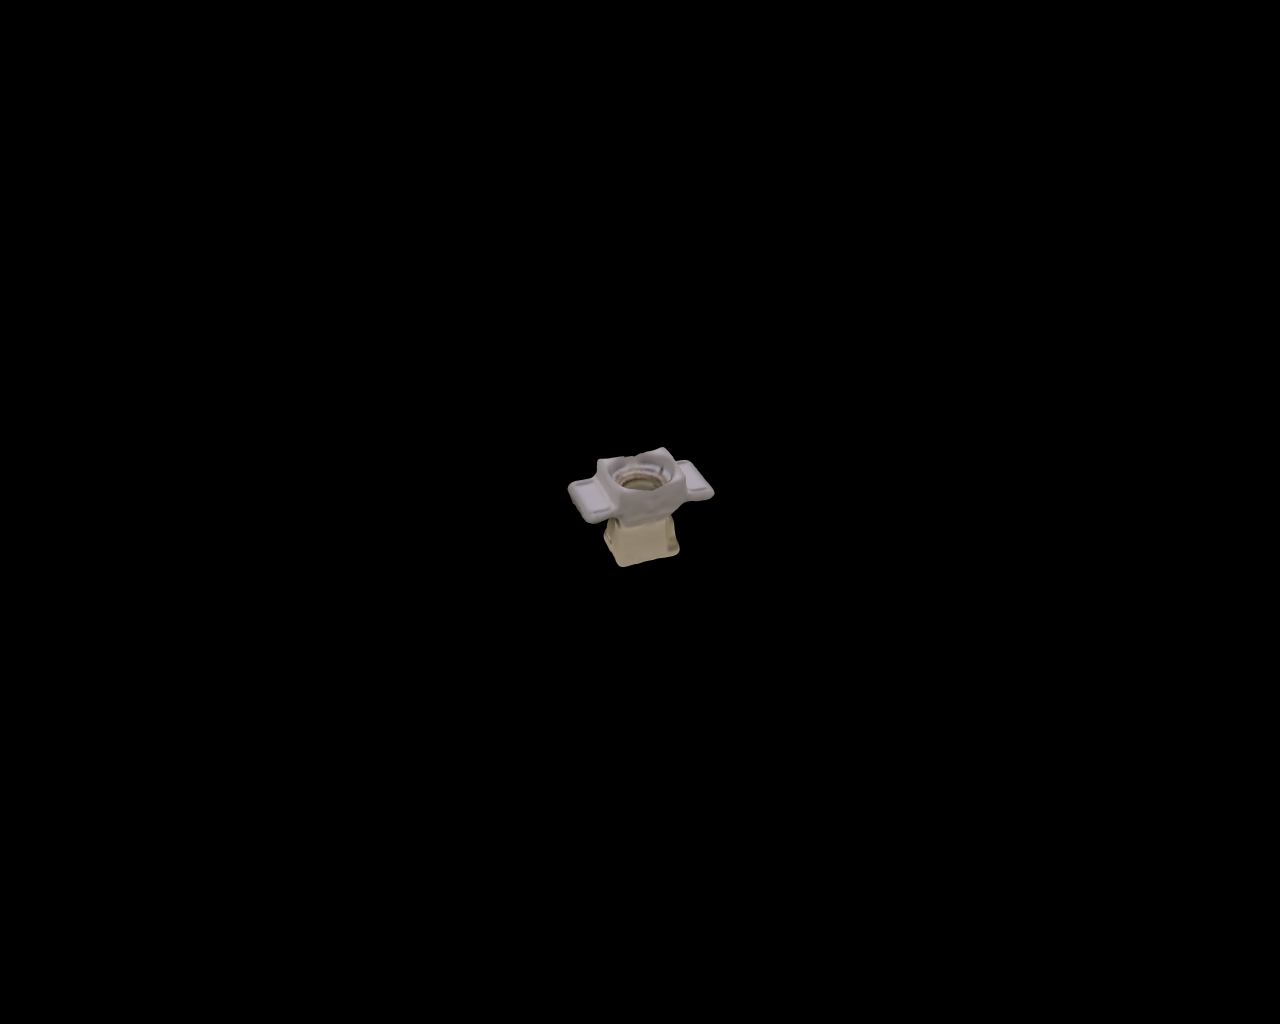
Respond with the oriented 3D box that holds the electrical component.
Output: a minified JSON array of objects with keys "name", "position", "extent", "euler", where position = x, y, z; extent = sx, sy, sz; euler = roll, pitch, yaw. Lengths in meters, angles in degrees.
[{"name":"electrical component","position":[0.001,-0.003,0.650],"extent":[0.081,0.063,0.042],"euler":[-11,36,-16]}]
